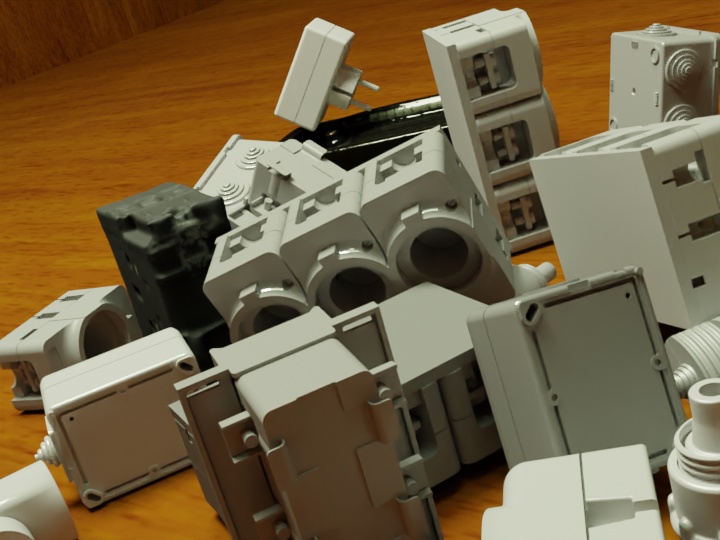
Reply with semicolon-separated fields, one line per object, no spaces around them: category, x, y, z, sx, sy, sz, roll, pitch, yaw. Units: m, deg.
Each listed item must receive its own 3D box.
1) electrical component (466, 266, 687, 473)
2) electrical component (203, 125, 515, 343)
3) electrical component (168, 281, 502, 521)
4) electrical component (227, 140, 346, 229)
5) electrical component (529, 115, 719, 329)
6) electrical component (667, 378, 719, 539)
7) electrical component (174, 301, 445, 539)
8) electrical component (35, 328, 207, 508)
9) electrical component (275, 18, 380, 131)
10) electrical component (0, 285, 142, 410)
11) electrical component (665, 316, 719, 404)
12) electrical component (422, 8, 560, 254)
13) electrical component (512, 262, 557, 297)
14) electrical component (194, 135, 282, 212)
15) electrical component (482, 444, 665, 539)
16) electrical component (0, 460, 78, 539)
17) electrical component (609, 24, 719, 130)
electrical component;0.091;0.053;0.454;0.062;0.096;0.061;-15;-3;-19
electrical component;0.000;0.000;0.601;0.150;0.089;0.061;-25;27;18
electrical component;0.001;0.071;0.509;0.150;0.061;0.089;-25;22;-22
electrical component;-0.016;-0.028;0.696;0.121;0.063;0.079;33;42;19
electrical component;0.155;-0.028;0.568;0.062;0.089;0.150;-20;7;-9
electrical component;0.137;0.071;0.403;0.048;0.062;0.048;-14;20;5
electrical component;-0.009;0.084;0.397;0.079;0.121;0.063;-22;23;-15
electrical component;-0.131;0.080;0.588;0.096;0.061;0.061;-22;21;-14
electrical component;-0.022;-0.161;0.926;0.076;0.083;0.047;23;23;-1
electrical component;-0.191;0.051;0.725;0.056;0.050;0.089;-6;22;29
electrical component;0.175;0.039;0.485;0.081;0.043;0.043;-20;21;-11
electrical component;0.100;-0.098;0.745;0.062;0.150;0.089;-18;20;-1
electrical component;0.093;0.012;0.631;0.061;0.035;0.035;-29;24;-37
electrical component;-0.078;-0.037;0.784;0.048;0.099;0.099;7;46;25
electrical component;0.077;0.106;0.369;0.059;0.053;0.095;-11;21;13
electrical component;-0.174;0.133;0.509;0.077;0.043;0.079;-25;22;-23
electrical component;0.232;-0.140;0.830;0.048;0.099;0.099;-7;18;-13
